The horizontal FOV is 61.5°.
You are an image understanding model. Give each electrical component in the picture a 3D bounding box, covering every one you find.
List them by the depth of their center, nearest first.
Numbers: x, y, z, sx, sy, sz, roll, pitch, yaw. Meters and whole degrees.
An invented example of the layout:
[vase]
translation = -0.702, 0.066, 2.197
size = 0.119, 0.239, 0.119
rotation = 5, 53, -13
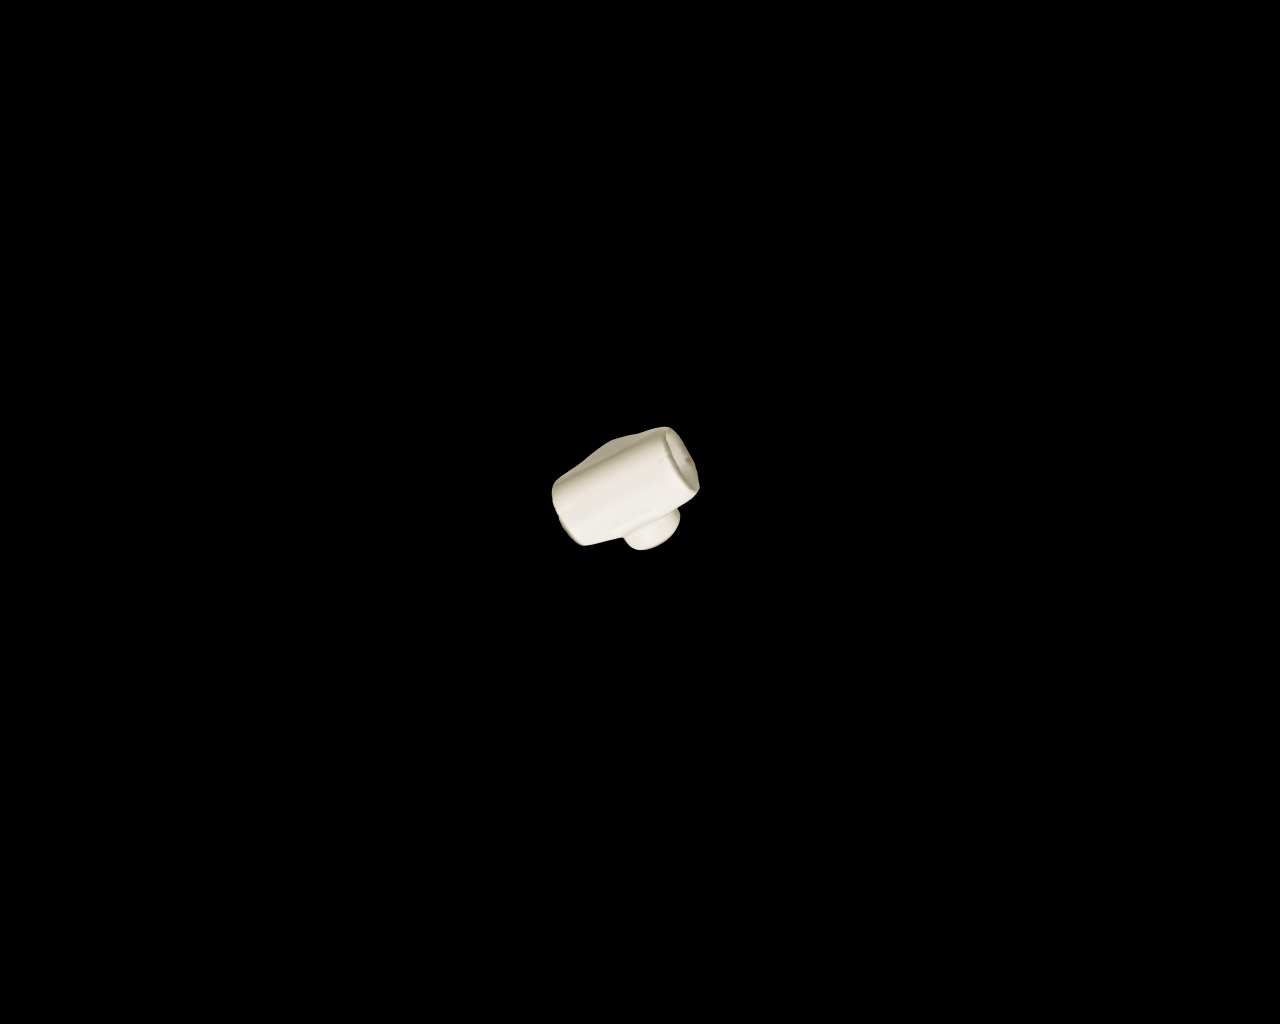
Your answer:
[electrical component]
translation = 0.001, -0.003, 0.650
size = 0.077, 0.079, 0.043
rotation = -26, 30, 17
